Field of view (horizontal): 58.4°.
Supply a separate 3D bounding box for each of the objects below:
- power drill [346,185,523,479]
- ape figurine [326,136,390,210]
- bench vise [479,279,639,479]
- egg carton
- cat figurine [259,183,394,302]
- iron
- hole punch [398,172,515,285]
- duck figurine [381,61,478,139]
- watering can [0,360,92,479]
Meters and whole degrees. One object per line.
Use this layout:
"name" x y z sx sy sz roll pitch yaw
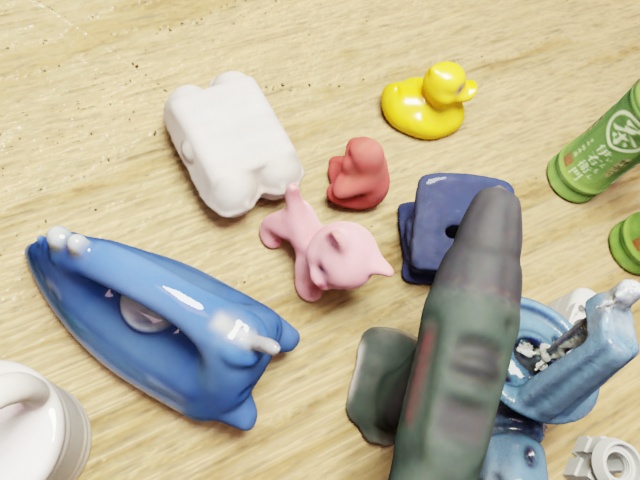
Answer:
"power drill" 0.088 0.093 0.461 0.075 0.208 0.230 17 65 -5
"ape figurine" 0.041 -0.074 0.585 0.076 0.092 0.078 41 65 6
"bench vise" 0.191 0.128 0.465 0.122 0.219 0.207 0 68 -13
"egg carton" -0.089 -0.097 0.577 0.107 0.069 0.150 -25 75 -21
"cat figurine" 0.005 0.002 0.530 0.067 0.117 0.127 -33 78 -23
"iron" -0.142 0.048 0.464 0.258 0.141 0.119 29 64 0
"hole punch" 0.141 -0.008 0.581 0.109 0.091 0.101 4 67 -11
"duck figurine" 0.126 -0.166 0.647 0.105 0.086 0.077 6 66 -10
"watering can" -0.226 0.128 0.381 0.173 0.194 0.101 29 64 0
